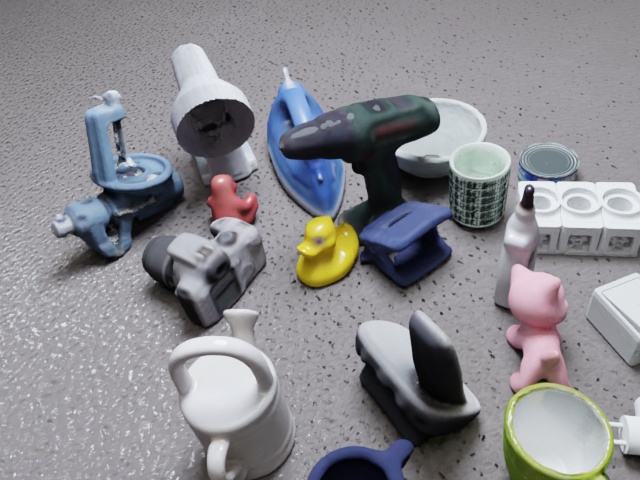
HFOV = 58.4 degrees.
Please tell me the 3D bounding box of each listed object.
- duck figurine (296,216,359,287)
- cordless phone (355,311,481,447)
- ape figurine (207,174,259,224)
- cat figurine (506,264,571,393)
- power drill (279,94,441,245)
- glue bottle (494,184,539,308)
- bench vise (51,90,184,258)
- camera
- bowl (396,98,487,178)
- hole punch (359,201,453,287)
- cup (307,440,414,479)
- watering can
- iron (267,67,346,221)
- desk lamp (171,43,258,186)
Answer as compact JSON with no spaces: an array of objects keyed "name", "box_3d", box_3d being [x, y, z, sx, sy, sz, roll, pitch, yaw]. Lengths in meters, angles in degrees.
[{"name":"duck figurine","box_3d":[0.007,0.003,0.785,0.077,0.086,0.105,30,58,33]},{"name":"cordless phone","box_3d":[0.096,0.113,0.591,0.094,0.185,0.147,-31,49,-19]},{"name":"ape figurine","box_3d":[-0.139,-0.061,0.869,0.077,0.092,0.076,11,49,20]},{"name":"cat figurine","box_3d":[0.243,0.092,0.632,0.067,0.118,0.128,-2,46,9]},{"name":"power drill","box_3d":[0.062,-0.098,0.787,0.230,0.209,0.075,-28,48,-16]},{"name":"glue bottle","box_3d":[0.238,0.003,0.681,0.037,0.173,0.078,16,51,25]},{"name":"bench vise","box_3d":[-0.301,-0.091,0.839,0.121,0.220,0.207,10,49,19]},{"name":"camera","box_3d":[-0.168,0.023,0.787,0.136,0.101,0.143,20,53,27]},{"name":"bowl","box_3d":[0.178,-0.151,0.911,0.167,0.075,0.167,-5,45,6]},{"name":"hole punch","box_3d":[0.112,-0.009,0.773,0.109,0.091,0.100,-33,49,-21]},{"name":"cup","box_3d":[0.045,0.245,0.535,0.118,0.095,0.091,-38,51,-24]},{"name":"watering can","box_3d":[-0.092,0.150,0.582,0.101,0.194,0.172,-19,46,-7]},{"name":"iron","box_3d":[-0.022,-0.160,0.910,0.118,0.142,0.257,-16,45,-5]},{"name":"desk lamp","box_3d":[-0.175,-0.189,0.916,0.118,0.214,0.202,-20,46,-9]}]
